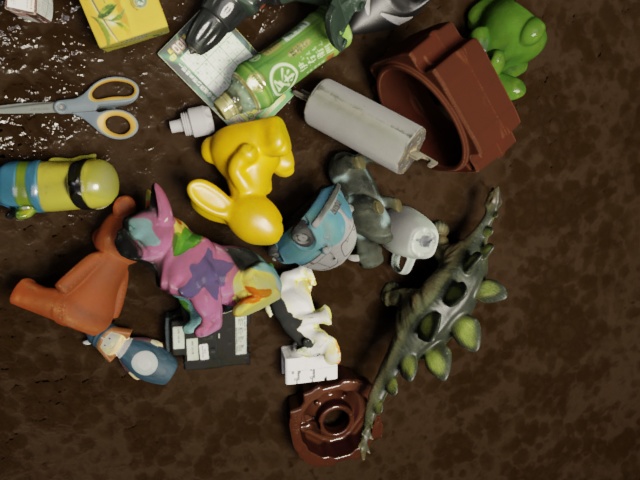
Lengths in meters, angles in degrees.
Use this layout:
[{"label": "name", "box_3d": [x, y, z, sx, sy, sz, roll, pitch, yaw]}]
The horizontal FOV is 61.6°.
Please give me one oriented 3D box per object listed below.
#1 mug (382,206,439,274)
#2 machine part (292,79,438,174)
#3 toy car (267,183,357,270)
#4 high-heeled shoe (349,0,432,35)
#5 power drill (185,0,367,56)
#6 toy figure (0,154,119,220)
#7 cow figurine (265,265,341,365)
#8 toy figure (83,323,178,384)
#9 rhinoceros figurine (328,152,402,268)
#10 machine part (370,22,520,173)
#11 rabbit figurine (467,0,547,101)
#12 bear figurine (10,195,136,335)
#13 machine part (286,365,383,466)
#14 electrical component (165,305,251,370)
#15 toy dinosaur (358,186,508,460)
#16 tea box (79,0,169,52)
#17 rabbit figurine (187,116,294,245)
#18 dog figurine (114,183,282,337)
[{"label": "mug", "box_3d": [0.143, 0.003, 0.875, 0.081, 0.107, 0.109, 15, 97, -15]}, {"label": "machine part", "box_3d": [0.065, -0.168, 0.789, 0.243, 0.079, 0.079, 31, 96, 17]}, {"label": "toy car", "box_3d": [-0.002, -0.002, 0.807, 0.103, 0.161, 0.109, 39, 49, -9]}, {"label": "high-heeled shoe", "box_3d": [0.151, -0.380, 0.763, 0.249, 0.145, 0.086, -44, 108, -2]}, {"label": "power drill", "box_3d": [-0.051, -0.322, 0.723, 0.208, 0.086, 0.232, 25, 83, 25]}, {"label": "toy figure", "box_3d": [-0.373, -0.072, 0.743, 0.180, 0.089, 0.082, -2, 112, -15]}, {"label": "cow figurine", "box_3d": [-0.030, 0.129, 0.859, 0.098, 0.068, 0.167, -21, 79, -2]}, {"label": "toy figure", "box_3d": [-0.298, 0.170, 0.839, 0.154, 0.058, 0.064, 35, 55, -17]}, {"label": "rhinoceros figurine", "box_3d": [0.063, -0.048, 0.844, 0.112, 0.073, 0.190, -14, 97, 36]}, {"label": "machine part", "box_3d": [0.172, -0.197, 0.780, 0.087, 0.202, 0.200, -39, 109, -11]}, {"label": "rabbit figurine", "box_3d": [0.262, -0.265, 0.830, 0.121, 0.159, 0.170, 35, 109, -28]}, {"label": "bear figurine", "box_3d": [-0.325, 0.033, 0.779, 0.132, 0.120, 0.196, 11, 71, 25]}, {"label": "machine part", "box_3d": [0.025, 0.311, 0.949, 0.179, 0.056, 0.179, -3, 105, -12]}, {"label": "electrical component", "box_3d": [-0.178, 0.143, 0.858, 0.134, 0.058, 0.114, 0, 101, -14]}, {"label": "toy dinosaur", "box_3d": [0.175, 0.122, 0.865, 0.105, 0.199, 0.471, 29, 94, -15]}, {"label": "tea box", "box_3d": [-0.276, -0.348, 0.710, 0.098, 0.068, 0.169, -22, 107, -7]}, {"label": "rabbit figurine", "box_3d": [-0.106, -0.074, 0.765, 0.162, 0.122, 0.173, -9, 81, -12]}, {"label": "dog figurine", "box_3d": [-0.172, 0.017, 0.756, 0.191, 0.108, 0.219, -26, 100, -21]}]
